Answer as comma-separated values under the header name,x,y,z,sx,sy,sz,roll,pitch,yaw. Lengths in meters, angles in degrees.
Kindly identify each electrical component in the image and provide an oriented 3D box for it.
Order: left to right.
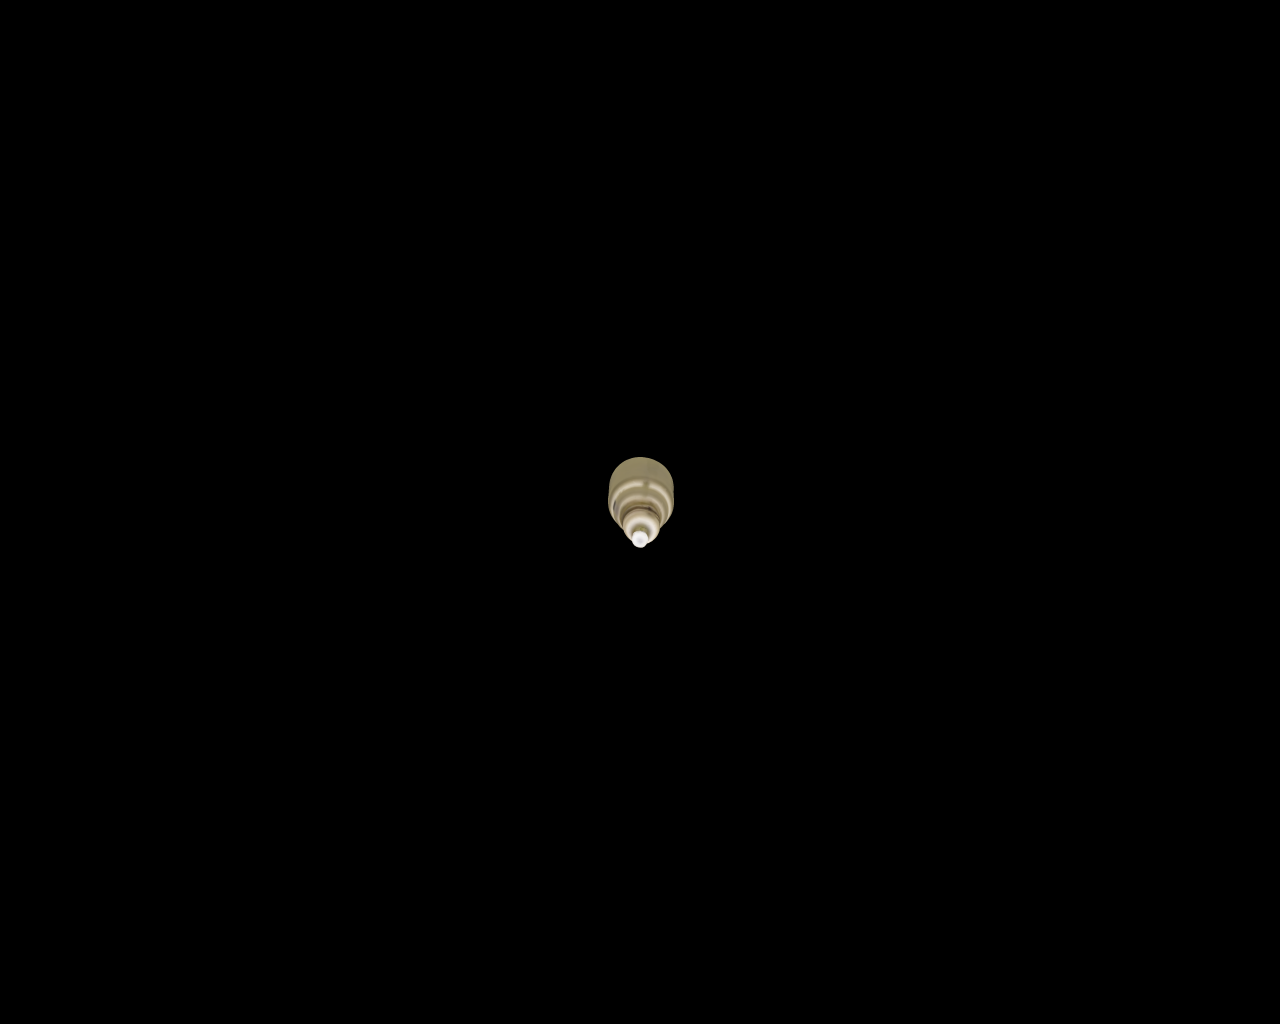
name,x,y,z,sx,sy,sz,roll,pitch,yaw
electrical component,0.001,-0.003,0.650,0.040,0.040,0.078,0,30,0
